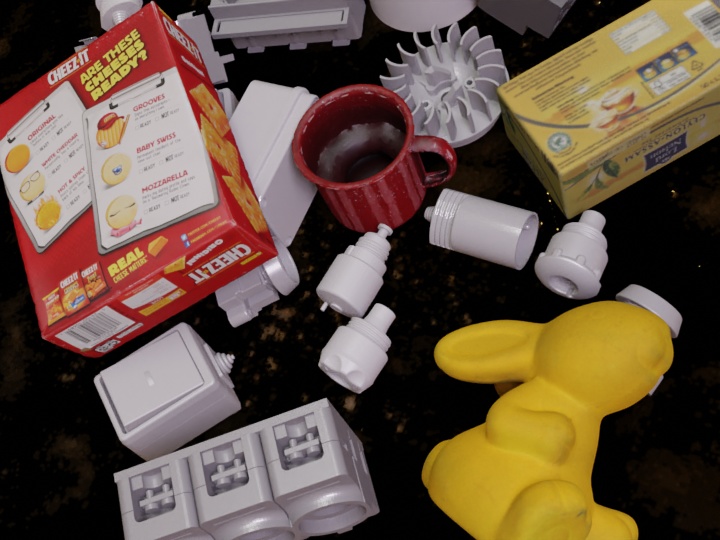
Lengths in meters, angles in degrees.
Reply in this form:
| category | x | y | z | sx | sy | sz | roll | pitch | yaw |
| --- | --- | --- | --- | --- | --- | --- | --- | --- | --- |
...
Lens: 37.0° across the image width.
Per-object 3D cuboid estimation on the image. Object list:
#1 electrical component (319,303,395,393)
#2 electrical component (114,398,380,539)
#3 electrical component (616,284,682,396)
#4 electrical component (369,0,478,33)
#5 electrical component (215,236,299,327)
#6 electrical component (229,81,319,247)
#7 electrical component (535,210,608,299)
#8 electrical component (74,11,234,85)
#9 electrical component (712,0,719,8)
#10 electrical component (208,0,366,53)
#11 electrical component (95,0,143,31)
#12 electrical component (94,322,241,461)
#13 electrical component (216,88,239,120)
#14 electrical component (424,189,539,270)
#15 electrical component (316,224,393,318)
| category | x | y | z | sx | sy | sz | roll | pitch | yaw |
| --- | --- | --- | --- | --- | --- | --- | --- | --- | --- |
| electrical component | 0.002 | 0.053 | 0.772 | 0.043 | 0.043 | 0.062 | 26 | 71 | 27 |
| electrical component | -0.072 | 0.152 | 0.713 | 0.150 | 0.089 | 0.061 | -20 | 58 | 6 |
| electrical component | 0.183 | 0.044 | 0.721 | 0.066 | 0.048 | 0.055 | 34 | 84 | 29 |
| electrical component | 0.052 | -0.265 | 0.920 | 0.108 | 0.060 | 0.108 | -7 | 60 | 13 |
| electrical component | -0.080 | 0.004 | 0.823 | 0.055 | 0.048 | 0.066 | -26 | 57 | 11 |
| electrical component | -0.070 | -0.083 | 0.847 | 0.057 | 0.078 | 0.113 | 16 | 68 | 24 |
| electrical component | 0.155 | -0.014 | 0.762 | 0.048 | 0.048 | 0.062 | 17 | 62 | 24 |
| electrical component | -0.181 | -0.177 | 0.917 | 0.121 | 0.063 | 0.079 | -5 | 17 | 31 |
| electrical component | 0.279 | -0.230 | 0.815 | 0.062 | 0.089 | 0.150 | -42 | 59 | -8 |
| electrical component | -0.061 | -0.229 | 0.933 | 0.121 | 0.063 | 0.078 | -1 | 62 | 16 |
| electrical component | -0.227 | -0.259 | 1.012 | 0.043 | 0.043 | 0.081 | -17 | 59 | 8 |
| electrical component | -0.136 | 0.085 | 0.786 | 0.096 | 0.061 | 0.061 | -32 | 58 | -2 |
| electrical component | -0.128 | -0.106 | 0.888 | 0.096 | 0.061 | 0.061 | -15 | 59 | 9 |
| electrical component | 0.086 | -0.032 | 0.793 | 0.081 | 0.043 | 0.043 | 18 | 69 | 25 |
| electrical component | 0.000 | 0.000 | 0.803 | 0.040 | 0.040 | 0.078 | 23 | 71 | 26 |
